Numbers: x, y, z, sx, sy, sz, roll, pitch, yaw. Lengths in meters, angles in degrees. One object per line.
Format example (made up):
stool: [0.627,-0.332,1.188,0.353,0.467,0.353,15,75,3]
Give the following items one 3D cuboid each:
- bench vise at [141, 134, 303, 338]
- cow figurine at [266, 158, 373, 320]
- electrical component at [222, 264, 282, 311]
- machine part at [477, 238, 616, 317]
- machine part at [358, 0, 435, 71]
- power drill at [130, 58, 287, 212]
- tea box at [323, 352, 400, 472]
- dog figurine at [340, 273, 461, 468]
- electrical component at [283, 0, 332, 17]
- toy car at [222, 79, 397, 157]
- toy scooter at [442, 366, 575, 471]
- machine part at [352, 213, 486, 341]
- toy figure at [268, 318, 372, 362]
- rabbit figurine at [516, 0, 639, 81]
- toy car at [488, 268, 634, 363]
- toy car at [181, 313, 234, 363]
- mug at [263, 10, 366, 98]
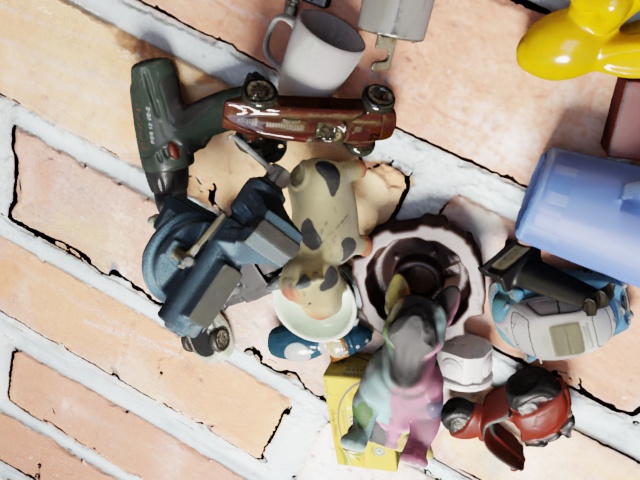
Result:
bench vise: [-0.137,-0.011,0.639,0.241,0.128,0.223,26,92,47]
cow figurine: [-0.001,-0.002,0.644,0.086,0.127,0.194,-5,87,47]
electrical component: [-0.114,0.030,0.779,0.134,0.058,0.114,-25,105,28]
machine part: [0.256,0.042,0.608,0.139,0.084,0.039,26,136,41]
machine part: [0.092,-0.295,0.545,0.079,0.079,0.243,17,118,12]
power drill: [-0.151,-0.130,0.714,0.208,0.086,0.231,-1,111,28]
tea box: [0.068,0.258,0.811,0.098,0.068,0.169,-2,112,21]
dog figurine: [0.110,0.157,0.670,0.109,0.191,0.219,13,81,17]
electrical component: [-0.009,-0.293,0.613,0.063,0.021,0.094,26,119,7]
toy car: [-0.008,-0.132,0.609,0.202,0.053,0.089,-3,152,-19]
toy scooter: [0.270,0.254,0.733,0.184,0.075,0.135,-33,99,32]
machine part: [0.130,0.050,0.701,0.180,0.056,0.179,7,115,16]
toy figure: [0.000,0.151,0.795,0.155,0.058,0.064,-5,151,20]
rabbit figurine: [0.270,-0.222,0.511,0.162,0.122,0.173,30,134,-6]
toy car: [0.285,0.096,0.640,0.162,0.103,0.109,-9,111,25]
toy car: [-0.197,0.103,0.844,0.074,0.056,0.201,-9,109,29]
mug: [-0.018,-0.202,0.624,0.109,0.081,0.107,25,130,-6]
